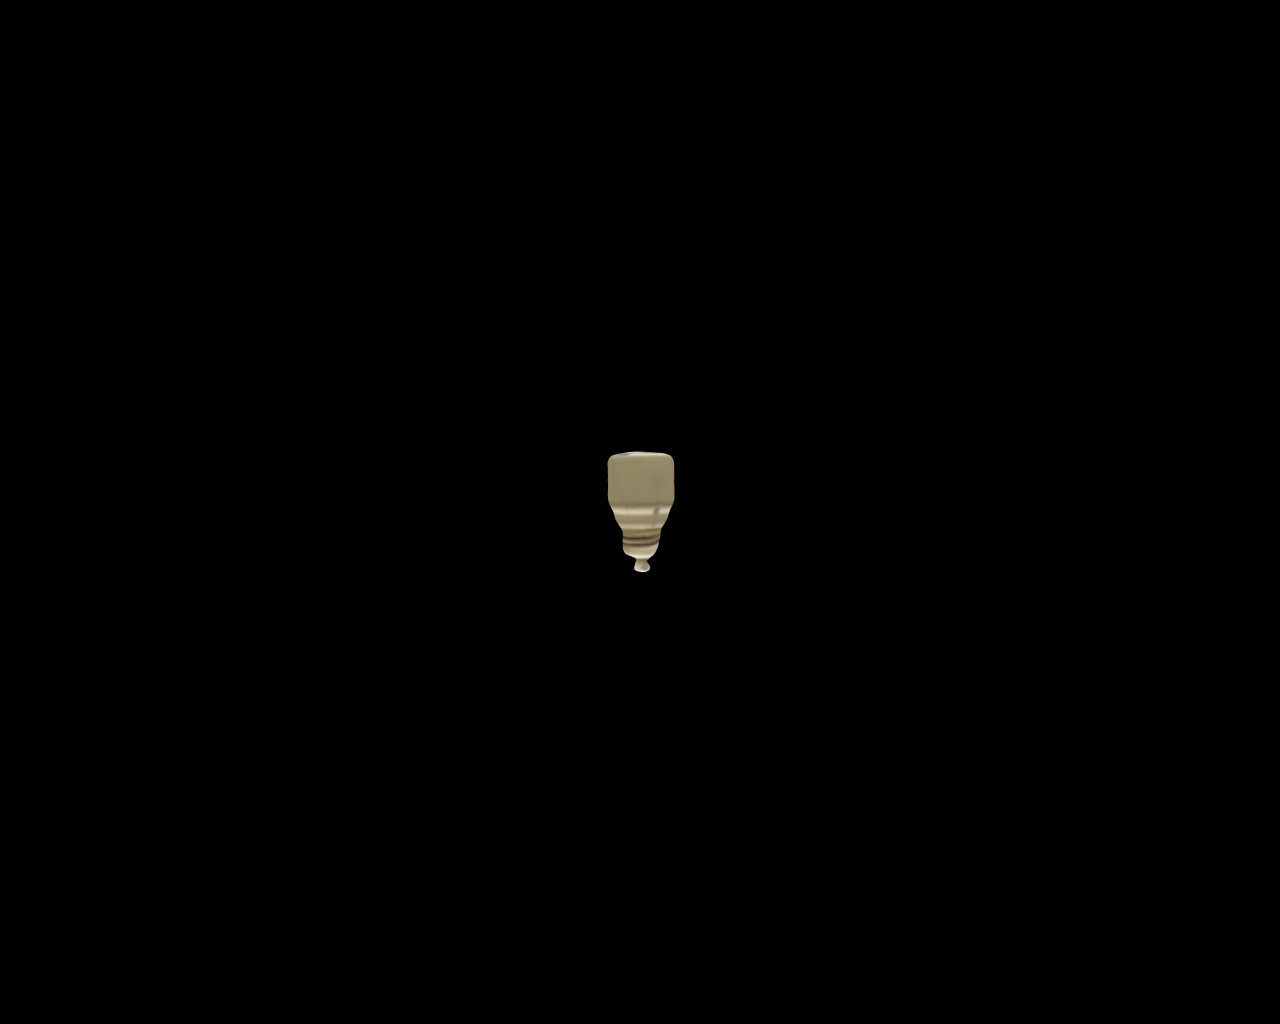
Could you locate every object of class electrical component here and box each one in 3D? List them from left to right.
[{"bbox_3d":[0.001,-0.003,0.650,0.040,0.078,0.040,0,3,0],"label":"electrical component"}]
